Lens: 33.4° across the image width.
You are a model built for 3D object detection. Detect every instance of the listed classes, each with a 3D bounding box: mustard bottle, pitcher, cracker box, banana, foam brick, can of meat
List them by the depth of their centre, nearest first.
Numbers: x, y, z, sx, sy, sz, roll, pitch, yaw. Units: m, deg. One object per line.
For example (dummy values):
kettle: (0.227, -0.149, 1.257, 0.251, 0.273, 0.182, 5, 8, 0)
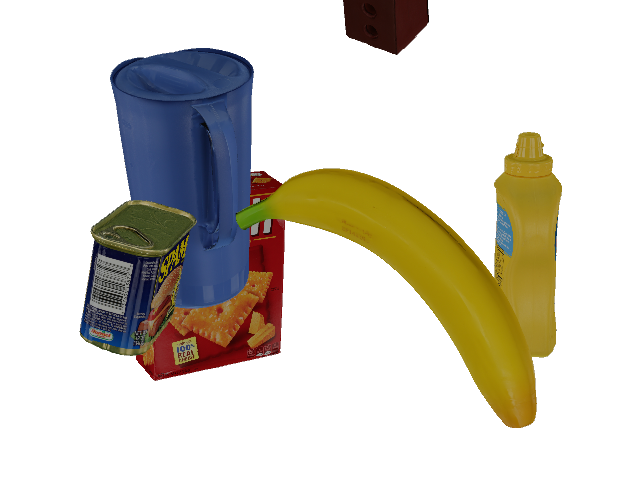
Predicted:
banana: (0.049, 0.017, 0.578, 0.198, 0.070, 0.037, 37, 24, 13)
can of meat: (-0.134, 0.026, 0.781, 0.057, 0.084, 0.102, 15, 18, 5)
foam brick: (0.052, -0.199, 0.858, 0.053, 0.051, 0.078, 25, -32, 25)
mustard bottle: (0.181, 0.000, 0.941, 0.058, 0.192, 0.096, -1, 18, 3)
pitcher: (-0.124, -0.053, 1.041, 0.145, 0.243, 0.149, 8, 32, 15)
cracker box: (-0.125, 0.039, 1.212, 0.163, 0.214, 0.072, -8, 23, -28)
